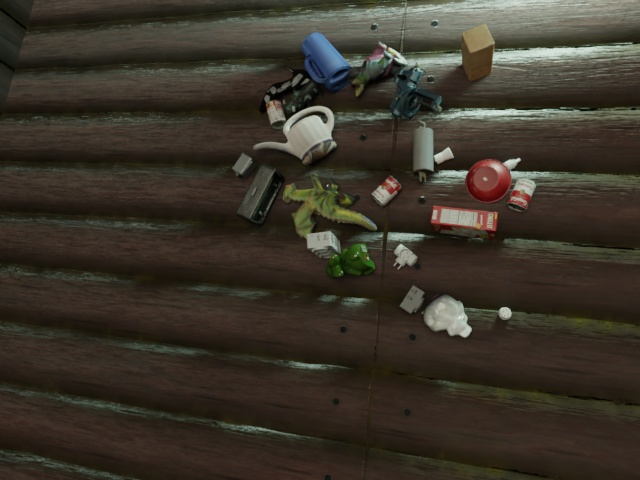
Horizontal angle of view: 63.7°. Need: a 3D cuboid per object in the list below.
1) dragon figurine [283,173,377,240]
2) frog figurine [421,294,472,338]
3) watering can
[{"bbox_3d":[0.006,-0.100,1.978,0.415,0.122,0.240,47,109,23],"label":"dragon figurine"},{"bbox_3d":[0.431,0.266,1.735,0.138,0.120,0.162,-31,57,-14],"label":"frog figurine"},{"bbox_3d":[-0.082,-0.392,2.061,0.347,0.103,0.227,-32,70,4],"label":"watering can"}]
